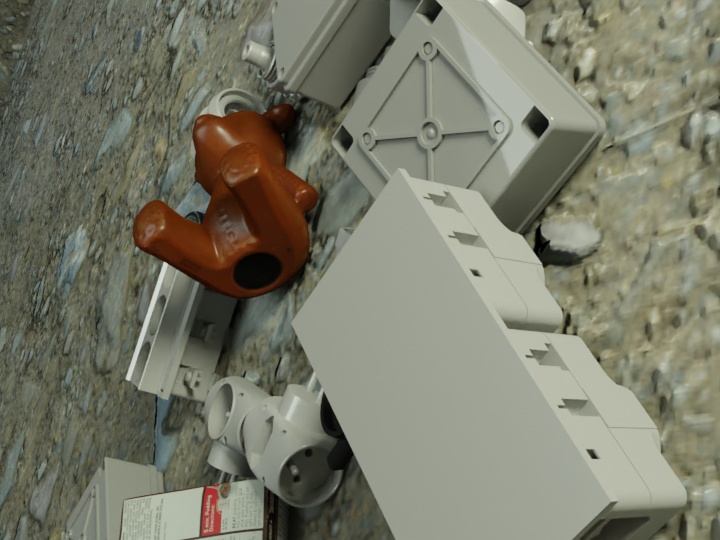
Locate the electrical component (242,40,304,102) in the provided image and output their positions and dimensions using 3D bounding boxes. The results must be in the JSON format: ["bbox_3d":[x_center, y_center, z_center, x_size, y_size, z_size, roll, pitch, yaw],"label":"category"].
[{"bbox_3d":[-0.068,-0.173,0.905,0.048,0.062,0.048,-41,39,45],"label":"electrical component"}]

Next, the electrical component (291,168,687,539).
[{"bbox_3d":[0.051,0.058,0.486,0.105,0.060,0.186,-54,46,30],"label":"electrical component"}]

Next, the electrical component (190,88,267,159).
[{"bbox_3d":[-0.117,-0.127,0.976,0.057,0.058,0.078,-45,36,46],"label":"electrical component"}]

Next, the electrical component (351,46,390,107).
[{"bbox_3d":[0.019,-0.120,0.727,0.043,0.043,0.062,-7,66,61],"label":"electrical component"}]

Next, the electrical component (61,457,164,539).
[{"bbox_3d":[-0.212,0.237,0.920,0.108,0.056,0.108,-57,30,26],"label":"electrical component"}]

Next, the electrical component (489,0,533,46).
[{"bbox_3d":[0.073,-0.118,0.621,0.079,0.044,0.077,14,86,64],"label":"electrical component"}]

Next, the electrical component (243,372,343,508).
[{"bbox_3d":[-0.037,0.099,0.691,0.079,0.043,0.077,-67,27,8],"label":"electrical component"}]

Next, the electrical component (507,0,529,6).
[{"bbox_3d":[0.082,-0.200,0.650,0.080,0.051,0.080,-41,39,45],"label":"electrical component"}]

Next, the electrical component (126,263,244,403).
[{"bbox_3d":[-0.144,0.046,0.907,0.079,0.063,0.121,13,85,63],"label":"electrical component"}]

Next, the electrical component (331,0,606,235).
[{"bbox_3d":[0.054,-0.071,0.568,0.108,0.056,0.108,53,125,26],"label":"electrical component"}]

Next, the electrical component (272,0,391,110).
[{"bbox_3d":[-0.018,-0.201,0.835,0.108,0.056,0.108,-50,33,36],"label":"electrical component"}]

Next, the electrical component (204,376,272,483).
[{"bbox_3d":[-0.085,0.122,0.766,0.077,0.044,0.079,18,89,64],"label":"electrical component"}]

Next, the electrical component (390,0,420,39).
[{"bbox_3d":[0.037,-0.184,0.706,0.045,0.045,0.055,-108,2,-50],"label":"electrical component"}]

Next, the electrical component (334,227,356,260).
[{"bbox_3d":[0.000,0.000,0.691,0.040,0.040,0.046,36,112,63],"label":"electrical component"}]
